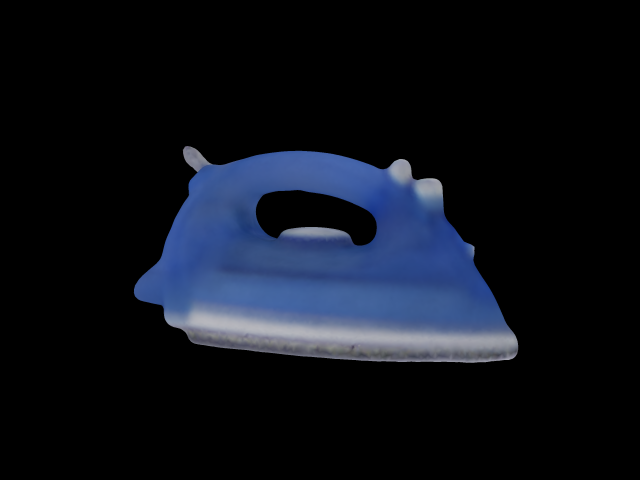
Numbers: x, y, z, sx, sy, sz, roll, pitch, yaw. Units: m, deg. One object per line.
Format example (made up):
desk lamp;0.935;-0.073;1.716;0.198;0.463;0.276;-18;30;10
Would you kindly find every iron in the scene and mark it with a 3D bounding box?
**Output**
iron;0.004;0.001;0.400;0.257;0.141;0.119;1;4;20
